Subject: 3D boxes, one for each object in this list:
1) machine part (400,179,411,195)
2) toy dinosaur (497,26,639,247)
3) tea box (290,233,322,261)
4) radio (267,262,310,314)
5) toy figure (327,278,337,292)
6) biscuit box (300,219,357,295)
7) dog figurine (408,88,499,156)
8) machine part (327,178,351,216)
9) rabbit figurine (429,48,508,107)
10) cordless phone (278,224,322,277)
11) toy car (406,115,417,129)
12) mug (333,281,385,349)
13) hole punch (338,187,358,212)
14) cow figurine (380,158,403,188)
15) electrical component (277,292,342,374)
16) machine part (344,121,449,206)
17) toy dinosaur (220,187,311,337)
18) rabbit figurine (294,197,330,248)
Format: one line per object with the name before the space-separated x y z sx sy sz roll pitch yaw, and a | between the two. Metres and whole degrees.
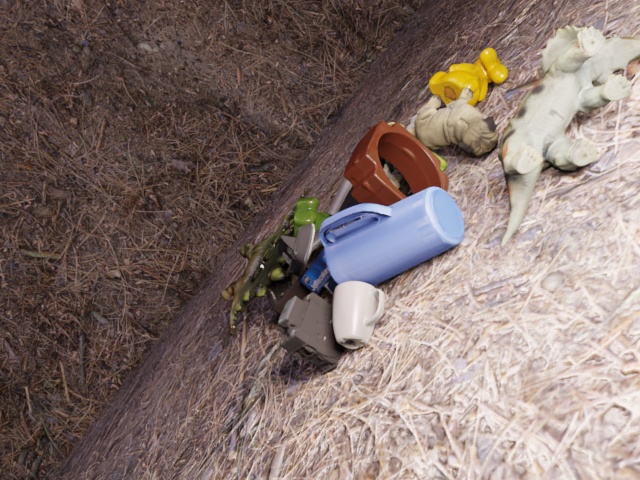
machine part | 0.193 -0.109 1.250 0.084 0.039 0.138 -52 -2 -42
toy dinosaur | 0.349 -0.178 0.826 0.404 0.131 0.192 -55 1 4
tea box | -0.047 0.004 1.598 0.169 0.098 0.068 -44 15 30
radio | -0.073 0.127 1.419 0.131 0.073 0.230 -50 13 -1
toy figure | 0.081 0.058 1.157 0.154 0.064 0.057 -46 -25 2
biscuit box | 0.033 0.041 1.233 0.063 0.059 0.202 -32 -19 -54
dog figurine | 0.267 -0.219 1.099 0.172 0.121 0.191 -28 23 21
machine part | 0.087 -0.129 1.504 0.243 0.079 0.079 -63 16 -6
rabbit figurine | 0.371 -0.393 1.285 0.173 0.122 0.162 -36 1 -22
cordless phone | -0.002 -0.003 1.270 0.184 0.089 0.146 -34 -13 -18
toy car | 0.249 -0.279 1.397 0.073 0.056 0.201 -55 -6 -14
mug | 0.072 0.137 0.966 0.110 0.080 0.107 -19 48 36
hole punch | 0.123 -0.078 1.322 0.116 0.092 0.142 5 59 57
cow figurine | 0.162 -0.174 1.403 0.068 0.098 0.167 -42 16 11
electrical component | -0.015 0.170 1.018 0.058 0.134 0.115 -40 20 39
machine part | 0.156 -0.126 1.088 0.087 0.201 0.201 -40 19 42
toy dinosaur | -0.146 0.051 1.495 0.199 0.105 0.471 -19 43 51
rabbit figurine | 0.020 -0.021 1.393 0.121 0.170 0.158 -80 -9 -66
